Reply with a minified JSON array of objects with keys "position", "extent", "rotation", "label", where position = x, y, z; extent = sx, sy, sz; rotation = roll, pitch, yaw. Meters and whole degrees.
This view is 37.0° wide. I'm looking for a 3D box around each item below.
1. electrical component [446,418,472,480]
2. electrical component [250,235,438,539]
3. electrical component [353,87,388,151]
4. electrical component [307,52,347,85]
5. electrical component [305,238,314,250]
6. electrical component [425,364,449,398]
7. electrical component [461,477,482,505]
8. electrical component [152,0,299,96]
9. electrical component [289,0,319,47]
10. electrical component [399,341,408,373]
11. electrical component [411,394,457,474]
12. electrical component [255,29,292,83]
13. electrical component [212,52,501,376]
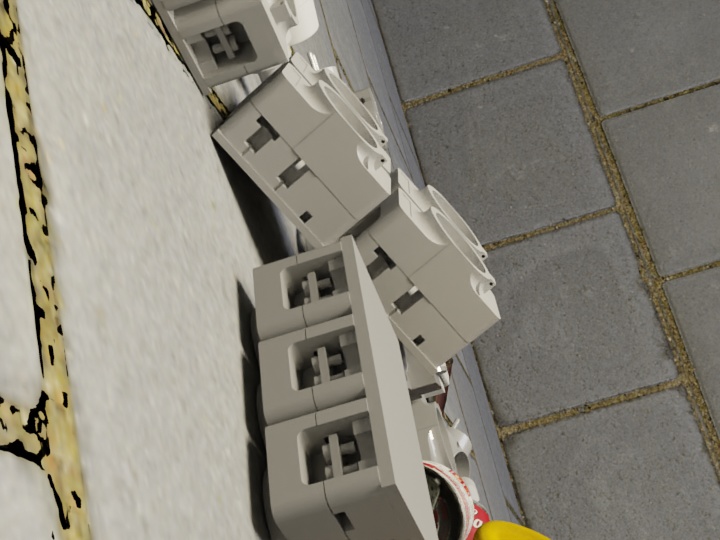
[{"position":[0.077,0.168,0.968],"extent":[0.079,0.044,0.077],"rotation":[-54,133,-43],"label":"electrical component"},{"position":[-0.011,0.071,0.518],"extent":[0.150,0.062,0.089],"rotation":[-100,170,-45],"label":"electrical component"},{"position":[-0.009,-0.143,1.077],"extent":[0.058,0.057,0.078],"rotation":[65,10,-47],"label":"electrical component"},{"position":[-0.033,-0.161,0.985],"extent":[0.077,0.044,0.079],"rotation":[-42,114,-82],"label":"electrical component"},{"position":[0.000,0.000,0.767],"extent":[0.099,0.064,0.099],"rotation":[-17,90,-83],"label":"electrical component"},{"position":[0.033,0.071,0.868],"extent":[0.096,0.062,0.061],"rotation":[60,15,-61],"label":"electrical component"},{"position":[0.076,0.207,0.892],"extent":[0.057,0.058,0.078],"rotation":[-56,129,-84],"label":"electrical component"},{"position":[-0.086,-0.205,0.610],"extent":[0.105,0.060,0.186],"rotation":[65,11,-49],"label":"electrical component"},{"position":[-0.062,-0.201,0.823],"extent":[0.055,0.055,0.047],"rotation":[-97,171,-55],"label":"electrical component"},{"position":[-0.003,0.050,0.661],"extent":[0.045,0.055,0.045],"rotation":[-17,90,-83],"label":"electrical component"},{"position":[0.034,0.127,0.763],"extent":[0.089,0.056,0.050],"rotation":[-97,168,-54],"label":"electrical component"},{"position":[-0.065,-0.148,0.708],"extent":[0.043,0.043,0.062],"rotation":[-98,170,-52],"label":"electrical component"},{"position":[0.005,-0.040,0.645],"extent":[0.186,0.060,0.105],"rotation":[48,13,-12],"label":"electrical component"}]
